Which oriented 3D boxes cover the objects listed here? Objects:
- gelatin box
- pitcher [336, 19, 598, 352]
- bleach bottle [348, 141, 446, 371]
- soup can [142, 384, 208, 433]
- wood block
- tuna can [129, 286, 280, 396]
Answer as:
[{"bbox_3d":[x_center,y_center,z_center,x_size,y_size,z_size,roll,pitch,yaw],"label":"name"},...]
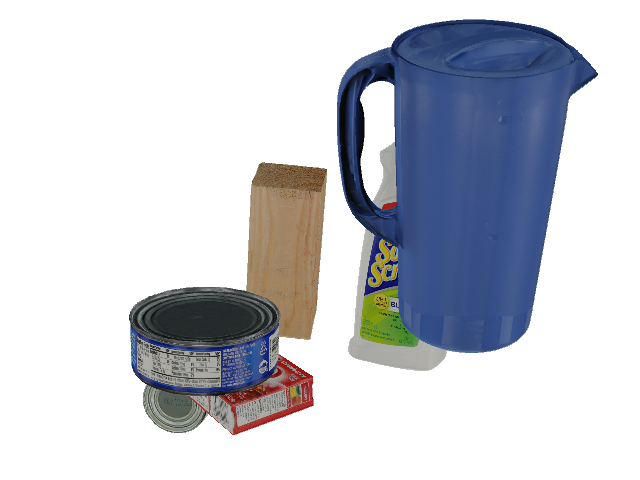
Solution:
[{"bbox_3d":[-0.059,0.112,0.838,0.073,0.030,0.089,-15,24,-30],"label":"gelatin box"},{"bbox_3d":[0.107,-0.039,0.820,0.149,0.243,0.144,24,36,37],"label":"pitcher"},{"bbox_3d":[0.083,0.000,1.069,0.103,0.251,0.068,9,18,26],"label":"bleach bottle"},{"bbox_3d":[-0.135,0.146,1.093,0.068,0.068,0.102,0,15,11],"label":"soup can"},{"bbox_3d":[-0.046,0.013,1.385,0.090,0.206,0.090,6,24,2],"label":"wood block"},{"bbox_3d":[-0.066,0.057,0.611,0.086,0.034,0.086,1,18,-1],"label":"tuna can"}]
